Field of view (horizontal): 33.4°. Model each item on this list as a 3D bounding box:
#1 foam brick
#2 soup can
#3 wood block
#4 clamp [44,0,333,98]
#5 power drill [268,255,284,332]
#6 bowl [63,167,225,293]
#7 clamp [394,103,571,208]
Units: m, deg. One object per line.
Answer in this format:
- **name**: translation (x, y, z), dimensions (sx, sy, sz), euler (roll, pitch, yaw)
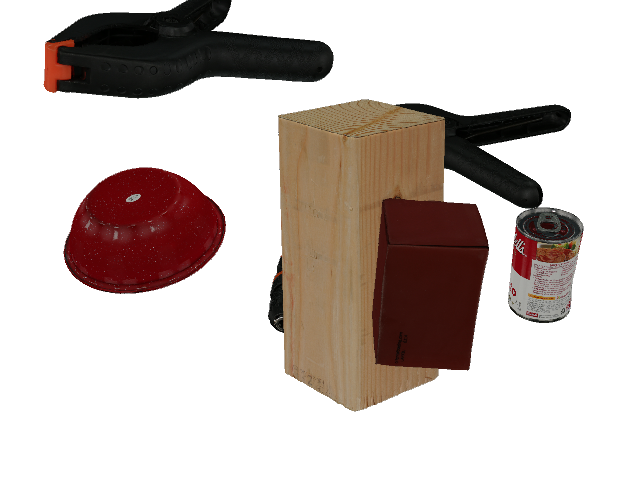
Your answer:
- **foam brick**: translation (0.056, 0.023, 0.569), dimensions (0.053, 0.078, 0.051), euler (4, 31, -1)
- **soup can**: translation (0.233, 0.026, 1.109), dimensions (0.068, 0.102, 0.068), euler (0, 32, 0)
- **wood block**: translation (0.031, 0.008, 0.799), dimensions (0.090, 0.206, 0.090), euler (-16, 25, -37)
- **clamp**: translation (-0.091, -0.121, 0.644), dimensions (0.171, 0.039, 0.120), euler (-9, 30, -31)
- **power drill**: translation (0.038, 0.048, 1.222), dimensions (0.188, 0.057, 0.184), euler (0, 28, 8)
- **bowl**: translation (-0.176, -0.022, 1.034), dimensions (0.162, 0.055, 0.162), euler (-5, 41, 4)
- **clamp**: translation (0.119, -0.094, 0.961), dimensions (0.210, 0.036, 0.164), euler (14, 35, 23)
